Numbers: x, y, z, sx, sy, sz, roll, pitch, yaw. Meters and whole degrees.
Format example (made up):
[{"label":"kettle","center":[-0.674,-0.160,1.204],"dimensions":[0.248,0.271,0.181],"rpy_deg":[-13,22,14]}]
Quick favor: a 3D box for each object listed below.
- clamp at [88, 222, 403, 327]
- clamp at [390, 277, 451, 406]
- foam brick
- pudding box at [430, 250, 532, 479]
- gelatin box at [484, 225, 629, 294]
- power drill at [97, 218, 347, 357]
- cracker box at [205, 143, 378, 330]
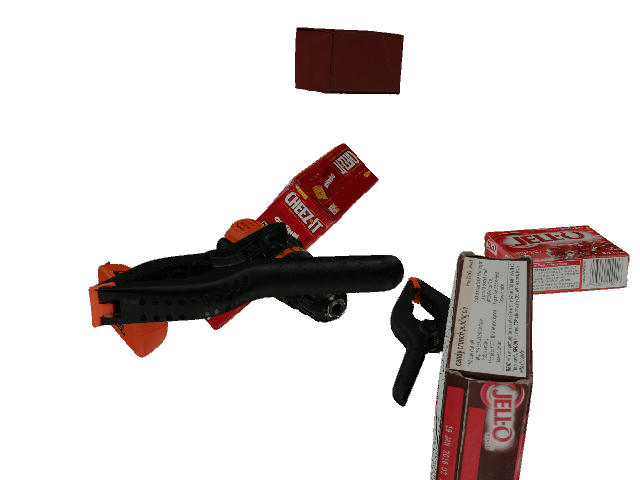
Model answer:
[{"label":"clamp","center":[-0.058,0.026,0.750],"dimensions":[0.209,0.036,0.165],"rpy_deg":[-15,17,-39]},{"label":"clamp","center":[0.132,0.109,1.161],"dimensions":[0.120,0.171,0.039],"rpy_deg":[3,-45,-6]},{"label":"foam brick","center":[0.024,-0.151,0.899],"dimensions":[0.078,0.051,0.053],"rpy_deg":[-5,16,-35]},{"label":"pudding box","center":[0.071,0.068,0.470],"dimensions":[0.039,0.090,0.113],"rpy_deg":[7,26,6]},{"label":"gelatin box","center":[0.178,0.013,0.814],"dimensions":[0.089,0.030,0.073],"rpy_deg":[-3,18,-10]},{"label":"power drill","center":[-0.090,0.045,0.954],"dimensions":[0.187,0.057,0.185],"rpy_deg":[-15,26,-27]},{"label":"cracker box","center":[-0.048,-0.008,1.250],"dimensions":[0.214,0.072,0.164],"rpy_deg":[-42,1,28]}]
